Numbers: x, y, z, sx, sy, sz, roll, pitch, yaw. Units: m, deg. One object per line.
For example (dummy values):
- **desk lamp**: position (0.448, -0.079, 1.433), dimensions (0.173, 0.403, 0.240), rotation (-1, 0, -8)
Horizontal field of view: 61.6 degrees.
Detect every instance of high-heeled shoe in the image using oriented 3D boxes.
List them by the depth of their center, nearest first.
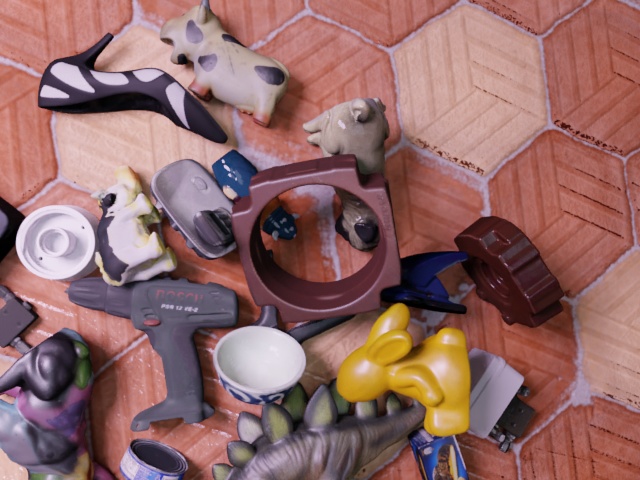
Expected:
- **high-heeled shoe**: position (-0.263, -0.175, 0.745), dimensions (0.249, 0.086, 0.145), rotation (39, 87, -2)

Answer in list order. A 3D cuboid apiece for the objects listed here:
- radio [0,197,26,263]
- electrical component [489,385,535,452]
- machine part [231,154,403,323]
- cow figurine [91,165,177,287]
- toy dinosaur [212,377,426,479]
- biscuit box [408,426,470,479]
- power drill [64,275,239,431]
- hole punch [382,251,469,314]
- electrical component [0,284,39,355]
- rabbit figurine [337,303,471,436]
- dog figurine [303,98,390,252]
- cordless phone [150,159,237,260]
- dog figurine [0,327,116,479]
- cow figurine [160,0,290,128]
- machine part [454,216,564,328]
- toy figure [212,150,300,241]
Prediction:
- **radio**: position (-0.508, 0.024, 0.701), dimensions (0.131, 0.073, 0.229), rotation (35, 85, -7)
- **electrical component**: position (0.291, 0.269, 0.831), dimensions (0.078, 0.045, 0.102), rotation (39, 83, -4)
- **machine part**: position (-0.001, -0.002, 0.701), dimensions (0.201, 0.087, 0.201), rotation (-10, 110, 7)
- **cow figurine**: position (-0.266, -0.020, 0.730), dimensions (0.098, 0.068, 0.167), rotation (-26, 64, -4)
- **toy dinosaur**: position (0.002, 0.301, 0.757), dimensions (0.471, 0.105, 0.198), rotation (-13, 86, -20)
- **biscuit box**: position (0.196, 0.382, 0.804), dimensions (0.059, 0.063, 0.202), rotation (-20, 91, -8)
- **power drill**: position (-0.227, 0.150, 0.743), dimensions (0.232, 0.086, 0.207), rotation (-2, 81, -12)
- **hole punch**: position (0.143, 0.055, 0.776), dimensions (0.116, 0.142, 0.092), rotation (9, 86, -21)
- **electrical component**: position (-0.422, 0.110, 0.736), dimensions (0.063, 0.021, 0.094), rotation (-44, 94, -8)
- **rabbit figurine**: position (0.107, 0.175, 0.712), dimensions (0.173, 0.122, 0.162), rotation (-3, 117, 6)
- **dog figurine**: position (0.061, -0.085, 0.749), dimensions (0.121, 0.172, 0.190), rotation (-17, 84, 2)
- **cordless phone**: position (-0.165, -0.040, 0.701), dimensions (0.089, 0.184, 0.146), rotation (-37, 94, -4)
- **dog figurine**: position (-0.333, 0.249, 0.703), dimensions (0.191, 0.108, 0.219), rotation (-39, 98, -2)
- **cow figurine**: position (-0.135, -0.255, 0.764), dimensions (0.195, 0.085, 0.127), rotation (26, 90, -5)
- **machine part**: position (0.266, 0.047, 0.775), dimensions (0.056, 0.179, 0.179), rotation (-33, 93, -7)
- **toy figure**: position (-0.091, -0.060, 0.777), dimensions (0.064, 0.058, 0.154), rotation (-40, 97, -7)
